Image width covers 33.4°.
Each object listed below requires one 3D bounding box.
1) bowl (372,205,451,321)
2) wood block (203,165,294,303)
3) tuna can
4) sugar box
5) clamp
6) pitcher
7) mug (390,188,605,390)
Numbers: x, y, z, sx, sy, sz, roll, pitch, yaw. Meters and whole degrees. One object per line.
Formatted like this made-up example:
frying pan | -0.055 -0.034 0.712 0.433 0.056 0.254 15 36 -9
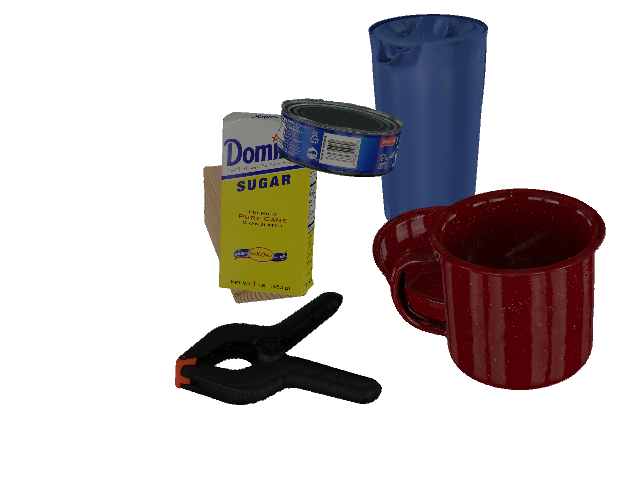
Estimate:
bowl | 0.127 0.032 0.993 0.162 0.055 0.162 2 35 -1
wood block | -0.084 -0.015 1.331 0.090 0.090 0.206 -6 29 -15
tuna can | 0.013 -0.072 0.742 0.086 0.034 0.086 9 18 -3
sugar box | -0.052 -0.037 1.070 0.093 0.176 0.048 5 16 11
clamp | -0.040 0.093 0.916 0.171 0.039 0.120 1 38 -12
pitcher | 0.133 -0.139 1.250 0.149 0.243 0.145 -5 26 -3
mug | 0.097 0.029 0.592 0.117 0.081 0.093 -2 30 10
